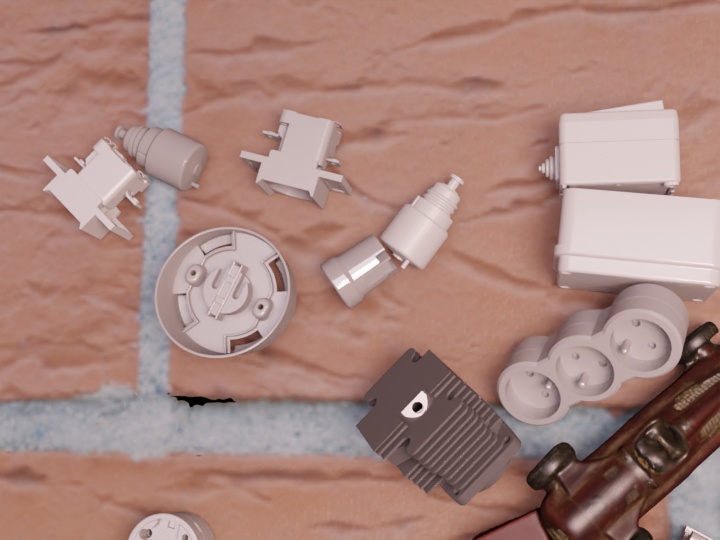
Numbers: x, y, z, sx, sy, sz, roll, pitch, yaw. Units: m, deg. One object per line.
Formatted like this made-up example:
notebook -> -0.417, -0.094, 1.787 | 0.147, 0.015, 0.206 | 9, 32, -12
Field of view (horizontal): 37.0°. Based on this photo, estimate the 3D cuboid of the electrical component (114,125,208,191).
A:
electrical component -> -0.156, -0.092, 0.838 | 0.078, 0.040, 0.040 | 26, 88, 12

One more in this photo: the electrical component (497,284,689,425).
electrical component -> 0.163, 0.051, 0.746 | 0.138, 0.073, 0.052 | -31, 100, 33

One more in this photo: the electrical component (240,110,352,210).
electrical component -> -0.044, -0.085, 0.817 | 0.081, 0.042, 0.063 | 15, 84, 11

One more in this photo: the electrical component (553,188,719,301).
electrical component -> 0.193, -0.016, 0.747 | 0.113, 0.078, 0.057 | 6, 81, 11

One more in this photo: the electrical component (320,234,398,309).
electrical component -> 0.000, 0.000, 0.799 | 0.046, 0.040, 0.040 | -35, 78, -1

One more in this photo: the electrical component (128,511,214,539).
electrical component -> -0.137, 0.205, 0.791 | 0.055, 0.047, 0.055 | -1, 82, 10

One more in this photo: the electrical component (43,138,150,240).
electrical component -> -0.204, -0.065, 0.843 | 0.064, 0.042, 0.081 | -45, 78, -2

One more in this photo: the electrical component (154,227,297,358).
electrical component -> -0.097, 0.018, 0.801 | 0.099, 0.064, 0.099 | -1, 82, 10

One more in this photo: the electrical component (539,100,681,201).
electrical component -> 0.176, -0.083, 0.767 | 0.096, 0.062, 0.061 | -1, 82, 10

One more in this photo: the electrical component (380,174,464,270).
electrical component -> 0.049, -0.037, 0.795 | 0.040, 0.040, 0.078 | 37, 90, 13

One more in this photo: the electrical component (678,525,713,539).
electrical component -> 0.227, 0.227, 0.722 | 0.056, 0.050, 0.089 | 28, 88, 13
